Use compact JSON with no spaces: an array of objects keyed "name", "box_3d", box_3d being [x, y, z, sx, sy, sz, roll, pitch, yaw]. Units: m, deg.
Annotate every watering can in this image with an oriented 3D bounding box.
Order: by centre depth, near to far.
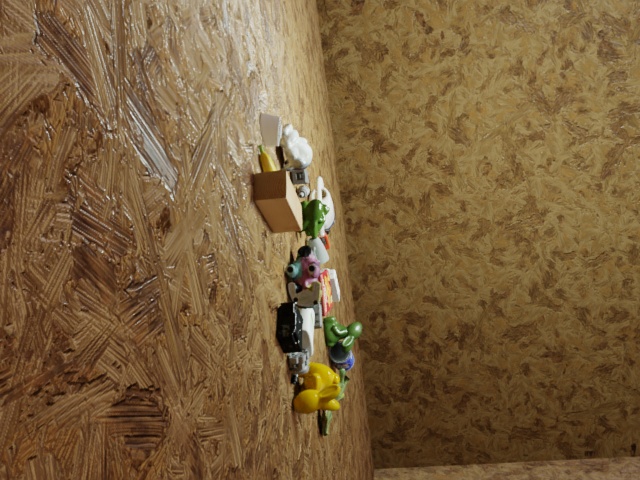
[{"name":"watering can","box_3d":[0.007,-0.115,2.276,0.219,0.104,0.356,74,12,-55]}]

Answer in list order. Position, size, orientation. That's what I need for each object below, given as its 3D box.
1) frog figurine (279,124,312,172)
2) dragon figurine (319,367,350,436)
[{"name":"frog figurine","box_3d":[-0.085,-0.323,1.769,0.140,0.123,0.156,-48,147,-53]},{"name":"dragon figurine","box_3d":[0.035,0.640,2.015,0.401,0.122,0.248,72,31,-48]}]
